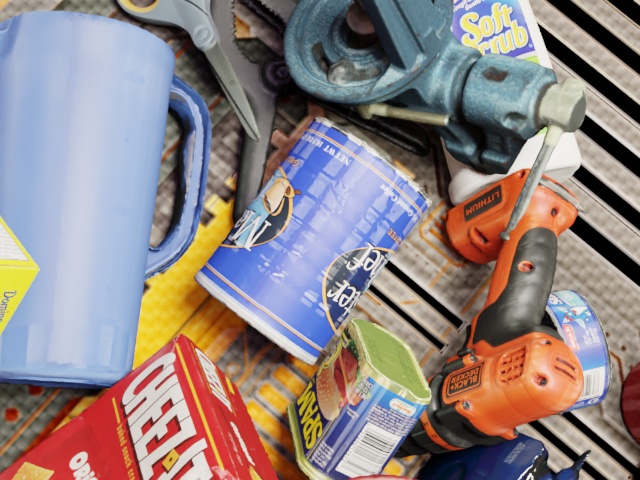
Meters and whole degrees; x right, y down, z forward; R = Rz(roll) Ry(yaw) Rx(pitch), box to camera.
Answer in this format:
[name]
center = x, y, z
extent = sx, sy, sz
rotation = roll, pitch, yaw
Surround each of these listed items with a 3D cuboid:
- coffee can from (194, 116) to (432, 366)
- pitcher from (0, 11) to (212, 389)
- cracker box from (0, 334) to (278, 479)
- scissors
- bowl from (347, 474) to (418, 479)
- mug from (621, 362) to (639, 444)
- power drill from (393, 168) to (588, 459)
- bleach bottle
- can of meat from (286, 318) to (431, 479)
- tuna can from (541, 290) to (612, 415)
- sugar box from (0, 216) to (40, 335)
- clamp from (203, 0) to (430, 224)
[coffee can]
center = -0.005, 0.001, 0.738
extent = 0.103, 0.103, 0.140
rotation = 37, 87, 3
[pitcher]
center = -0.165, -0.022, 0.736
extent = 0.149, 0.145, 0.243
rotation = 1, 79, 7
[cracker box]
center = -0.132, 0.176, 0.638
extent = 0.214, 0.164, 0.072
rotation = -39, 121, 2
[scissors]
center = -0.103, -0.150, 0.798
extent = 0.096, 0.016, 0.202
rotation = -18, 71, 19
[bowl]
center = 0.038, 0.222, 0.616
extent = 0.162, 0.055, 0.162
rotation = 6, 58, -10
[mug]
center = 0.263, 0.125, 0.761
extent = 0.093, 0.081, 0.117
rotation = 29, 74, 1
[power drill]
center = 0.111, 0.055, 0.739
extent = 0.057, 0.185, 0.187
rotation = 30, 55, -24
[bleach bottle]
center = 0.117, -0.157, 0.828
extent = 0.102, 0.068, 0.251
rotation = -13, 75, -9
[can of meat]
center = 0.026, 0.110, 0.713
extent = 0.057, 0.102, 0.084
rotation = 29, 104, -16
[tuna can]
center = 0.173, 0.079, 0.761
extent = 0.033, 0.086, 0.086
rotation = -11, 77, -11
[sugar box]
center = -0.253, -0.005, 0.674
extent = 0.176, 0.048, 0.093
rotation = 48, 113, 30
[clamp]
center = -0.036, -0.114, 0.812
extent = 0.164, 0.036, 0.210
rotation = -33, 85, -13
